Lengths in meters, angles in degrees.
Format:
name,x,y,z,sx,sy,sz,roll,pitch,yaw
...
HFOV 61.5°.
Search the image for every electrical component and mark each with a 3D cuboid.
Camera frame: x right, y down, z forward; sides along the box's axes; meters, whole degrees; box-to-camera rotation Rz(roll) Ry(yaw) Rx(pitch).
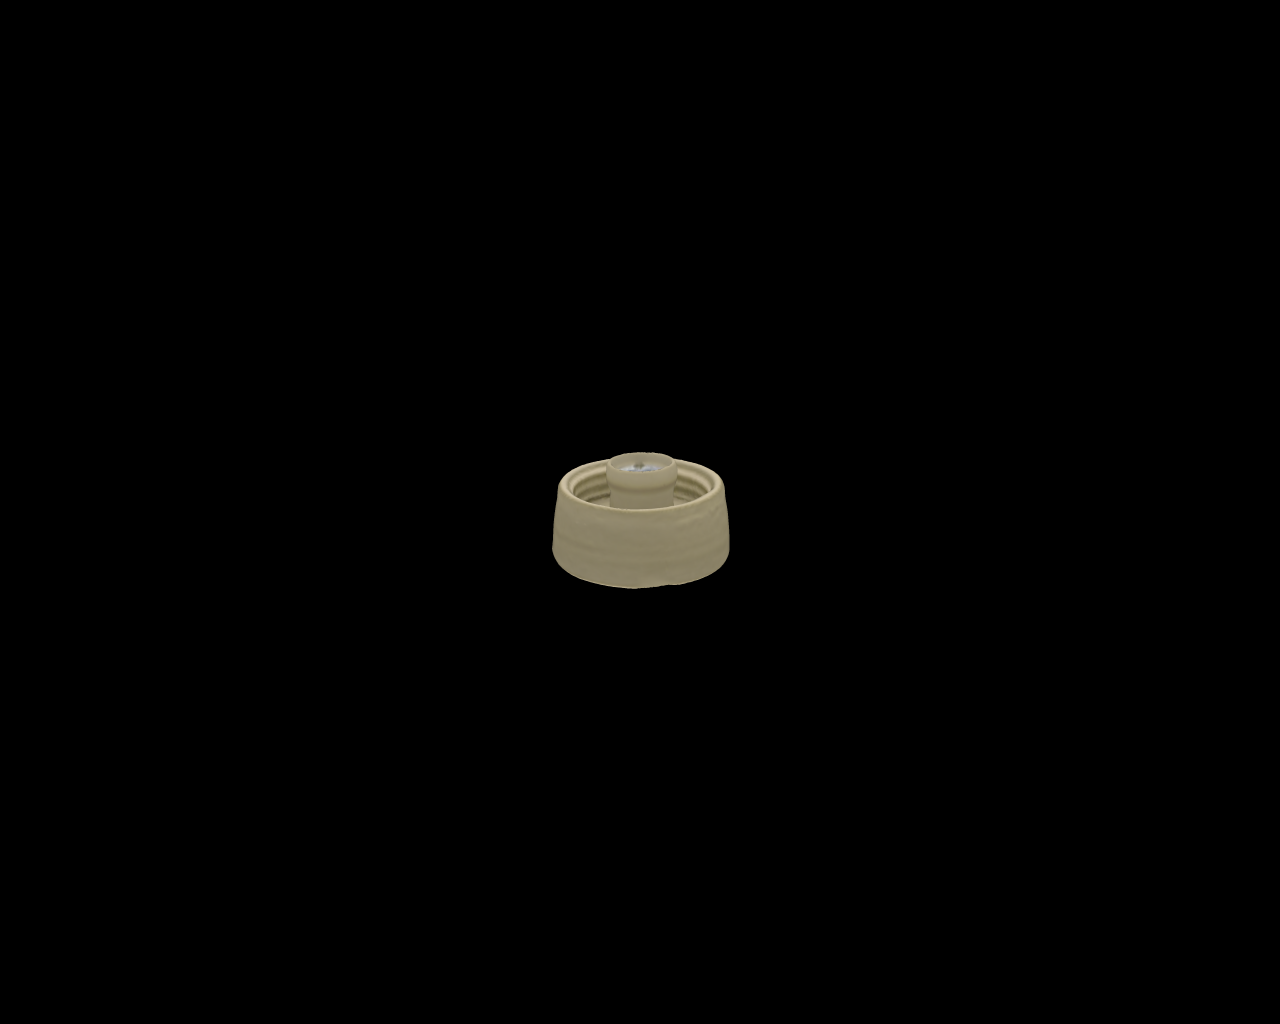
name,x,y,z,sx,sy,sz,roll,pitch,yaw
electrical component,0.001,-0.003,0.650,0.108,0.060,0.108,0,21,0
